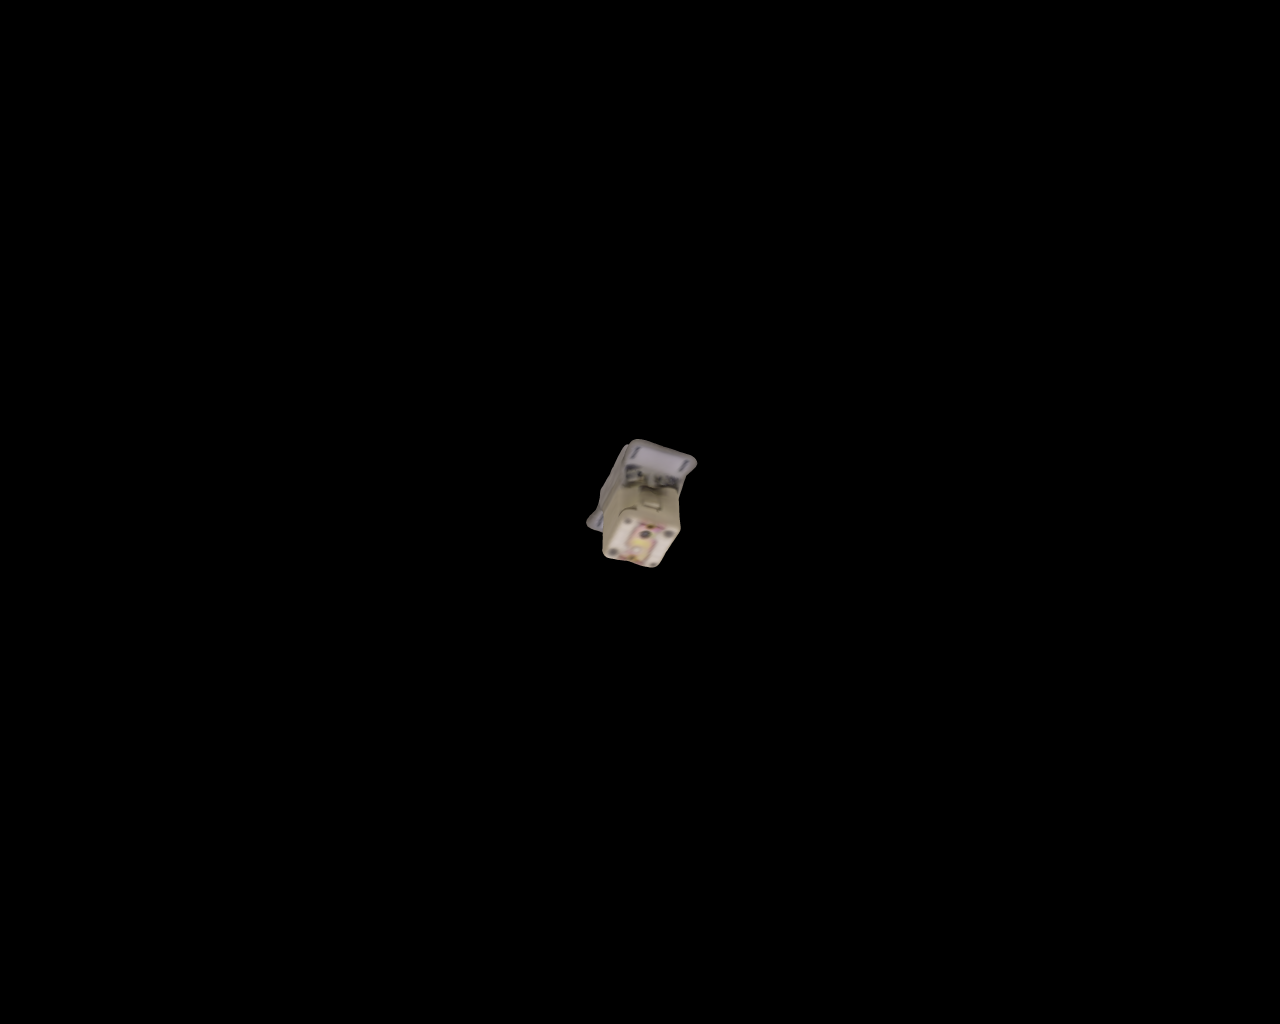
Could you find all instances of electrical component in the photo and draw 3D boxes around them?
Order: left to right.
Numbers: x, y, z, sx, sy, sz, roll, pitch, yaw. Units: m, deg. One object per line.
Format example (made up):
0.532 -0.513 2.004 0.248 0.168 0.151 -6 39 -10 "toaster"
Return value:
0.001 -0.003 0.650 0.042 0.064 0.080 15 -46 -15 "electrical component"
